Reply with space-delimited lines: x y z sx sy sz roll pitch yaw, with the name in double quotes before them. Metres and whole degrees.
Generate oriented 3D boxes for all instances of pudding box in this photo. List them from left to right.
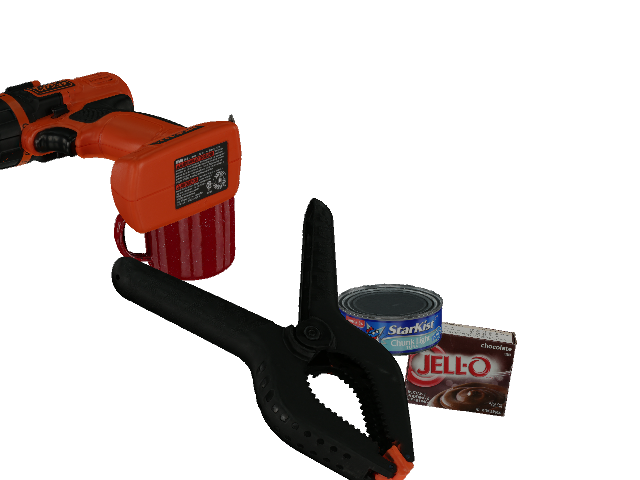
"pudding box" 0.152 0.138 1.165 0.113 0.090 0.039 7 22 4

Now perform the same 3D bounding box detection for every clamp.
"clamp" -0.021 0.065 0.648 0.164 0.210 0.036 -13 -35 -30

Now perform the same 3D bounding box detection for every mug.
"mug" -0.129 -0.014 0.958 0.117 0.081 0.093 -17 33 -28

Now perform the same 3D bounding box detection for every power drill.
"power drill" -0.162 -0.063 0.729 0.188 0.057 0.184 23 34 34

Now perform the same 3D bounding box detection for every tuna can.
"tuna can" 0.056 0.063 0.859 0.086 0.034 0.086 -1 15 0
